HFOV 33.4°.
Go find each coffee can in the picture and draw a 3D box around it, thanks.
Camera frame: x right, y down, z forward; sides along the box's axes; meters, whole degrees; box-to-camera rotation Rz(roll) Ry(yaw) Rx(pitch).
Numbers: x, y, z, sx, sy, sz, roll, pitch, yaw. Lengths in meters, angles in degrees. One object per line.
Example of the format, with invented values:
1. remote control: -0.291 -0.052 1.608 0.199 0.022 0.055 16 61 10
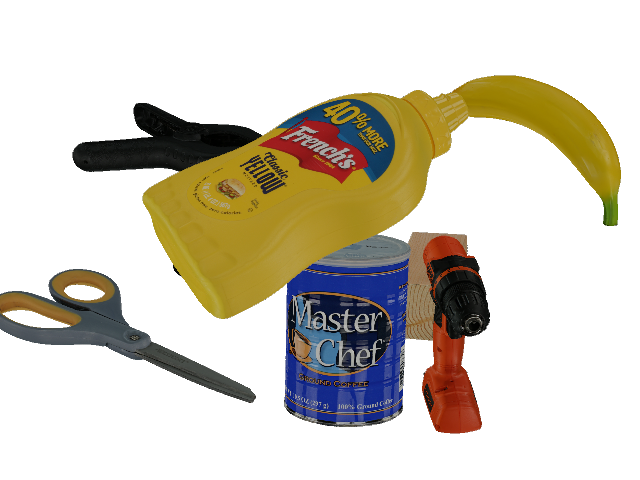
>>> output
1. coffee can: 0.021 0.071 0.893 0.103 0.140 0.103 1 12 0

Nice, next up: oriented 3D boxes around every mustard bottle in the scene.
1. mustard bottle: 0.002 -0.035 0.608 0.191 0.058 0.096 -28 44 -14

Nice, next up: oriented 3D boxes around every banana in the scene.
1. banana: 0.174 -0.091 0.853 0.037 0.070 0.198 4 31 -42

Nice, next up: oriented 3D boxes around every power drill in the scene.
1. power drill: 0.145 0.108 1.137 0.057 0.188 0.184 -1 24 -2

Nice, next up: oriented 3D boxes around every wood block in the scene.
1. wood block: 0.167 0.066 1.620 0.091 0.090 0.206 4 22 12

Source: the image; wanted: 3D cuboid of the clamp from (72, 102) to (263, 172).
1. clamp: -0.120 -0.076 0.905 0.172 0.039 0.120 13 36 26

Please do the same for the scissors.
1. scissors: -0.123 0.058 0.719 0.202 0.016 0.096 12 29 13

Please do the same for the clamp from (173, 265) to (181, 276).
1. clamp: -0.039 0.015 1.069 0.210 0.036 0.164 20 34 6
